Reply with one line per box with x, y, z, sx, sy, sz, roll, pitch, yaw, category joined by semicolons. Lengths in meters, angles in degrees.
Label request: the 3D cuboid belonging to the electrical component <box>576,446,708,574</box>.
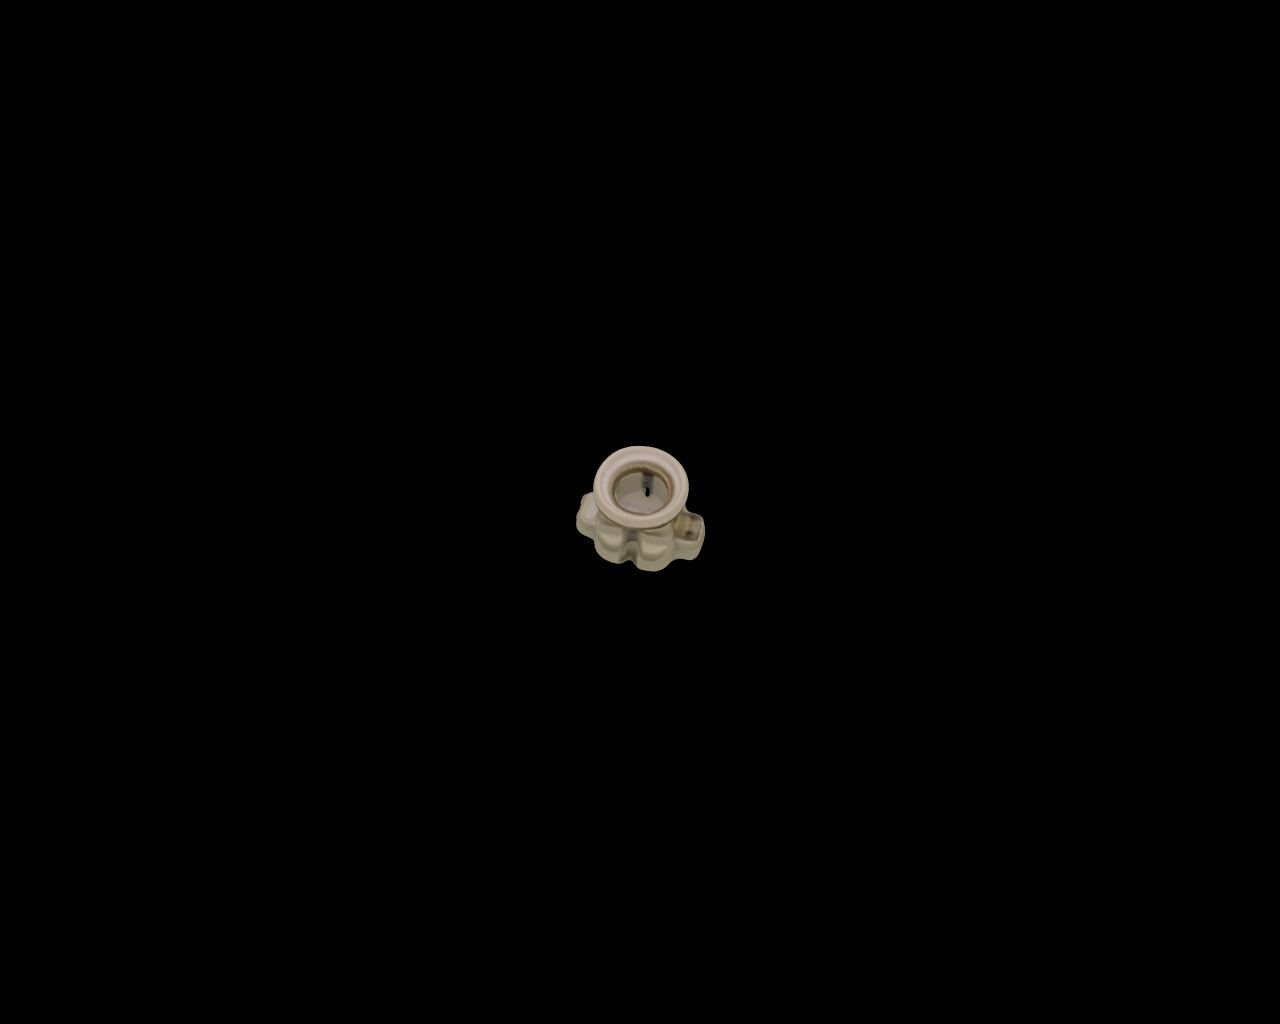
0.001;-0.003;0.650;0.078;0.058;0.056;14;-32;9;electrical component
